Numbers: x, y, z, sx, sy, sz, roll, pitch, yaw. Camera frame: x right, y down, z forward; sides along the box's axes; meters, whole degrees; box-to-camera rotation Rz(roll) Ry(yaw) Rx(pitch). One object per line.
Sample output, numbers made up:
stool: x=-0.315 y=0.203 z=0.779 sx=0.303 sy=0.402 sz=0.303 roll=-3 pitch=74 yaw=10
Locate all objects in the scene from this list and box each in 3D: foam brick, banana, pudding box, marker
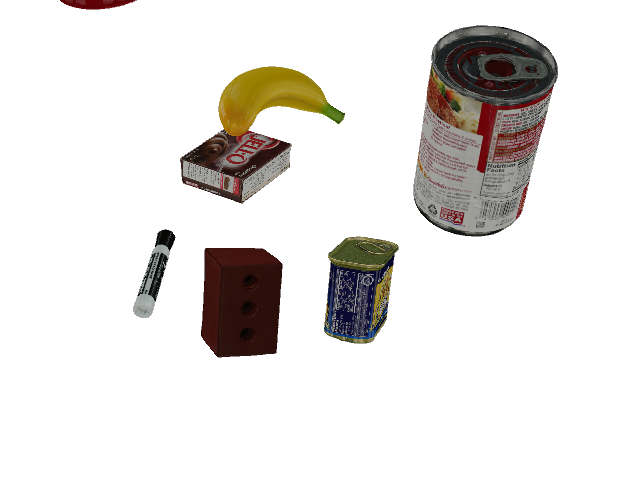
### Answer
foam brick: x=-0.065 y=0.049 z=0.867 sx=0.053 sy=0.078 sz=0.051 roll=-2 pitch=14 yaw=-21
banana: x=-0.044 y=-0.130 z=0.970 sx=0.070 sy=0.037 sz=0.197 roll=36 pitch=26 yaw=19
pudding box: x=-0.101 y=-0.094 z=1.287 sx=0.090 sy=0.039 sz=0.113 roll=18 pitch=38 yaw=24
marker: x=-0.165 y=0.030 z=1.070 sx=0.020 sy=0.020 sz=0.121 roll=0 pitch=39 yaw=6

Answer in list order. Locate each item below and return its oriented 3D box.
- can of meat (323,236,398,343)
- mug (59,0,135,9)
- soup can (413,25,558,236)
can of meat: x=0.040 y=0.049 z=1.087 sx=0.057 sy=0.084 sz=0.102 roll=9 pitch=16 yaw=14
mug: x=-0.177 y=-0.223 z=0.786 sx=0.117 sy=0.081 sz=0.093 roll=-3 pitch=39 yaw=3
soup can: x=0.091 y=-0.060 z=0.606 sx=0.068 sy=0.068 sz=0.102 roll=2 pitch=-45 yaw=-2
